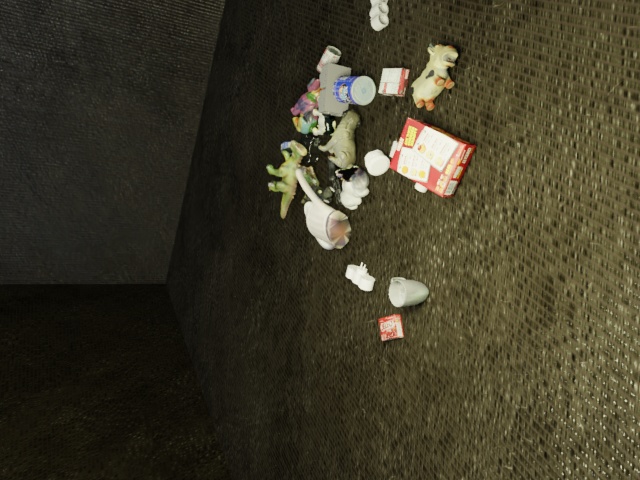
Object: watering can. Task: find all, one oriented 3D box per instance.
[{"bbox_3d":[0.006,-0.099,1.966,0.226,0.105,0.341,23,138,50],"label":"watering can"}]

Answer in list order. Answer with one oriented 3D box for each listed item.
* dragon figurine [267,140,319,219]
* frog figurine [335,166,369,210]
[{"bbox_3d":[-0.103,-0.246,2.225,0.245,0.124,0.402,22,130,40],"label":"dragon figurine"},{"bbox_3d":[0.128,-0.185,1.890,0.138,0.124,0.156,25,144,49],"label":"frog figurine"}]
